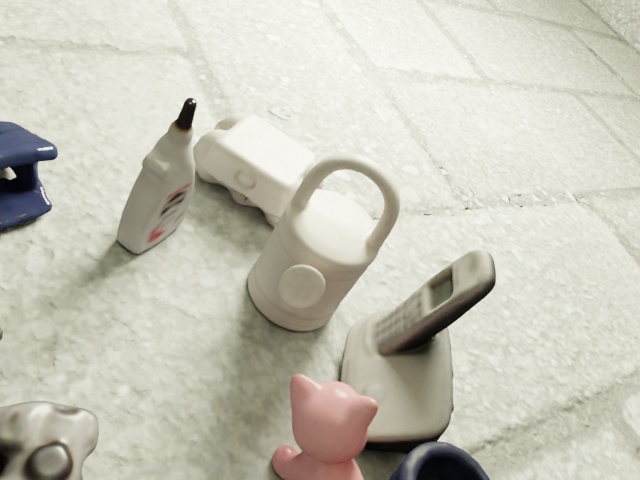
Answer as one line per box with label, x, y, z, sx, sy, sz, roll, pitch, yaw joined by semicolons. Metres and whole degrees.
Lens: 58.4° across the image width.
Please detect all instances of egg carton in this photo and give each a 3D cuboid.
egg carton;-0.071;-0.084;0.677;0.150;0.069;0.107;33;42;0

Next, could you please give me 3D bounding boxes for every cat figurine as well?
cat figurine;0.014;0.170;0.456;0.067;0.117;0.127;-8;56;-36

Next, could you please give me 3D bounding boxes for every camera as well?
camera;-0.215;0.163;0.337;0.137;0.100;0.143;15;45;-18

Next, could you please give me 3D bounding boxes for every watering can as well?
watering can;0.007;0.003;0.550;0.101;0.194;0.173;16;45;-18

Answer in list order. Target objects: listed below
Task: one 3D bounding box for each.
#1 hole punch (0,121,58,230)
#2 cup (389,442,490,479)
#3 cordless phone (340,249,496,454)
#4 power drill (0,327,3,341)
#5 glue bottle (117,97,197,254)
hole punch;-0.304;-0.069;0.506;0.101;0.091;0.109;46;44;15
cup;0.083;0.234;0.455;0.092;0.095;0.118;23;43;-11
cordless phone;0.094;0.100;0.519;0.094;0.185;0.147;20;44;-14
power drill;-0.291;0.068;0.299;0.230;0.208;0.075;16;45;-17
glue bottle;-0.143;-0.063;0.536;0.037;0.173;0.078;35;42;3
